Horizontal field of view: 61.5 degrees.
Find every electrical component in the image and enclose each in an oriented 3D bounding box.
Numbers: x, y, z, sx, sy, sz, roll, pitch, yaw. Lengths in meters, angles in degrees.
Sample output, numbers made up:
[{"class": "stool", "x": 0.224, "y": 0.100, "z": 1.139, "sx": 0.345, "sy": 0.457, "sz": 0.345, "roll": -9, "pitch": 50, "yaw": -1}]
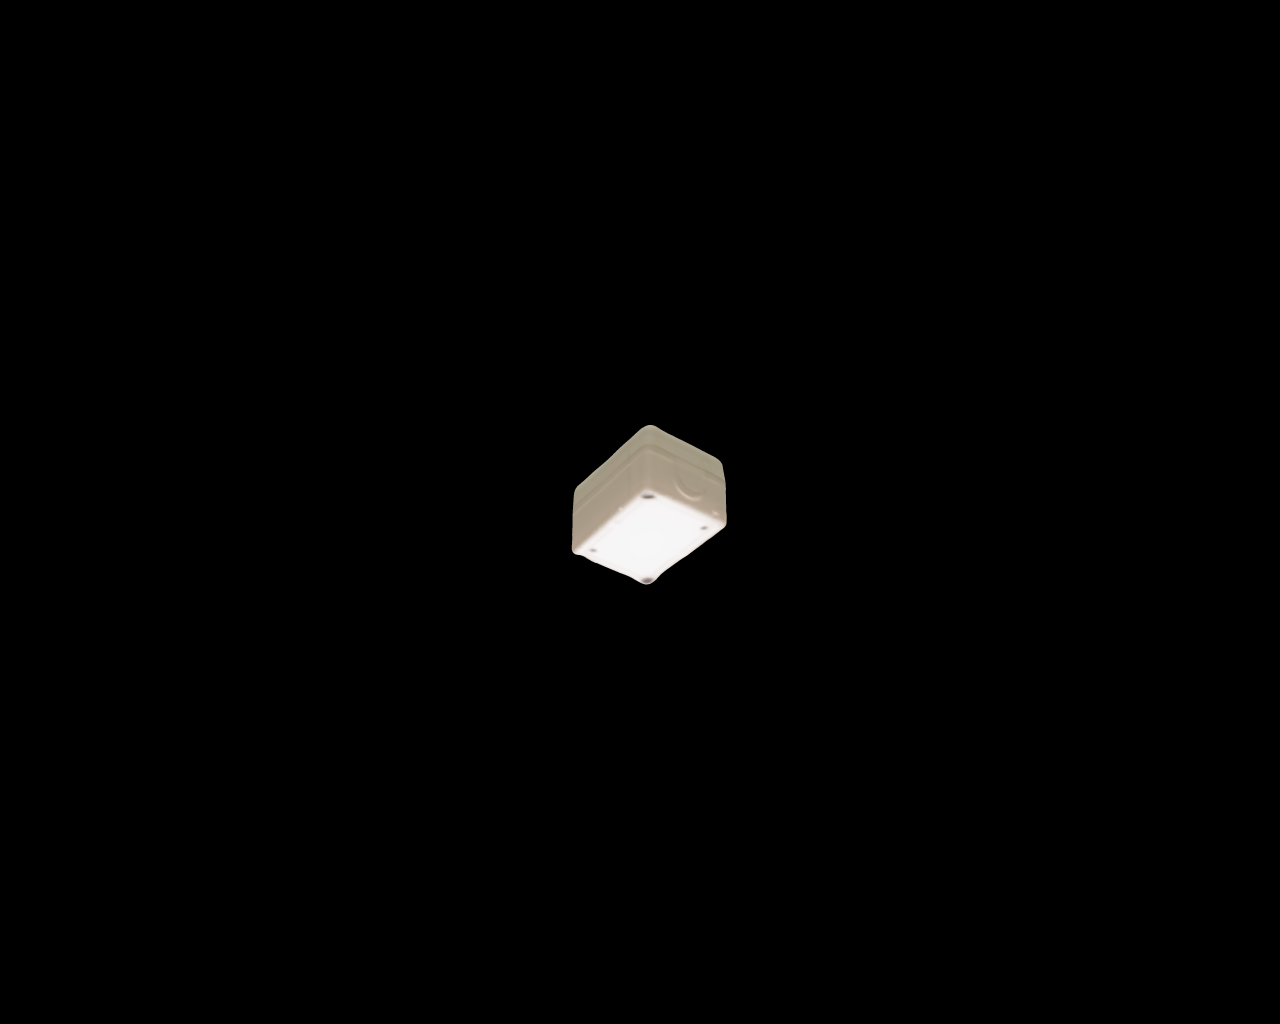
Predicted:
[{"class": "electrical component", "x": 0.001, "y": -0.003, "z": 0.650, "sx": 0.062, "sy": 0.061, "sz": 0.096, "roll": 25, "pitch": -44, "yaw": -28}]
